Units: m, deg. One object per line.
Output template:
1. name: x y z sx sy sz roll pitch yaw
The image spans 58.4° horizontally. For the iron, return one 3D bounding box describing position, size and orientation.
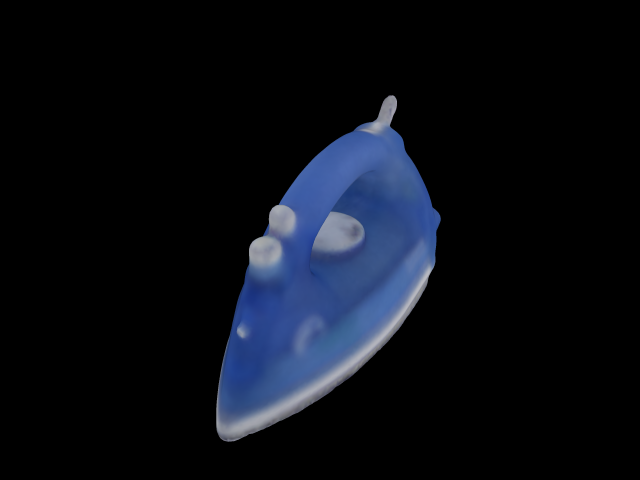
1. iron: 0.004 0.001 0.400 0.118 0.141 0.259 16 37 23
